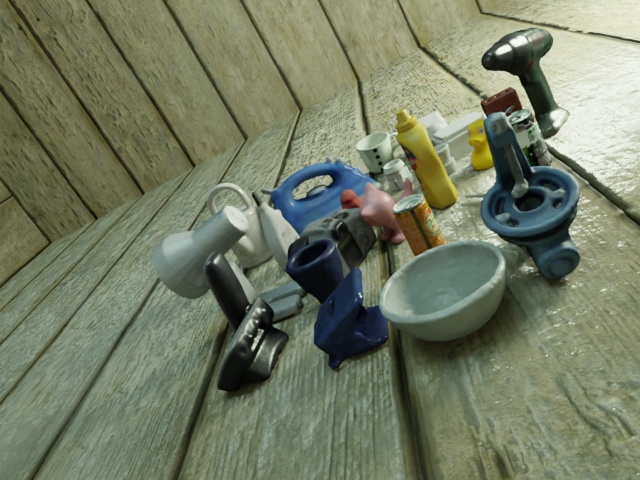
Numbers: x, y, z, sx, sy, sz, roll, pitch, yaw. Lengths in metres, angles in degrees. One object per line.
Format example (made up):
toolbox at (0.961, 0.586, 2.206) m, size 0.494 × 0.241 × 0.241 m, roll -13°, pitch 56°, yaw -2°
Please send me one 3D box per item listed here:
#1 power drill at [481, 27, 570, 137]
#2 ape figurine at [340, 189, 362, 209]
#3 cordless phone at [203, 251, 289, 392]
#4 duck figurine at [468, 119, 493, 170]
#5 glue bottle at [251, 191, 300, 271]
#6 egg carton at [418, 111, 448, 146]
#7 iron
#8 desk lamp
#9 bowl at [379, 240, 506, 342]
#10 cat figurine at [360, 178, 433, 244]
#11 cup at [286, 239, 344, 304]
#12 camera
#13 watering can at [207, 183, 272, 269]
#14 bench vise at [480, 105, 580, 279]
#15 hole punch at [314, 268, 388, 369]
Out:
power drill at (0.401, -0.305, 1.102) m, size 0.075 × 0.209 × 0.230 m, roll -7°, pitch 30°, yaw 46°
ape figurine at (0.067, -0.058, 1.143) m, size 0.077 × 0.092 × 0.076 m, roll -15°, pitch 25°, yaw 35°
cordless phone at (-0.139, 0.120, 0.867) m, size 0.094 × 0.185 × 0.147 m, roll -22°, pitch 22°, yaw 20°
duck figurine at (0.325, -0.200, 1.134) m, size 0.077 × 0.086 × 0.105 m, roll -8°, pitch 29°, yaw 45°
glue bottle at (-0.091, -0.025, 1.165) m, size 0.037 × 0.173 × 0.078 m, roll -17°, pitch 24°, yaw 32°
egg carton at (0.258, -0.250, 1.371) m, size 0.107 × 0.069 × 0.150 m, roll -25°, pitch 21°, yaw 14°
iron at (-0.001, -0.112, 1.294) m, size 0.258 × 0.142 × 0.118 m, roll -31°, pitch 20°, yaw -3°
desk lamp at (-0.162, 0.054, 1.015) m, size 0.203 × 0.214 × 0.118 m, roll -23°, pitch 21°, yaw 18°
bowl at (0.162, 0.075, 0.722) m, size 0.167 × 0.075 × 0.167 m, roll -26°, pitch 20°, yaw 11°
cat figurine at (0.125, -0.059, 1.030) m, size 0.128 × 0.118 × 0.067 m, roll -36°, pitch 21°, yaw -15°
cup at (-0.002, 0.058, 0.959) m, size 0.092 × 0.095 × 0.117 m, roll -35°, pitch 21°, yaw -13°
camera at (0.010, 0.004, 1.063) m, size 0.136 × 0.101 × 0.143 m, roll -11°, pitch 27°, yaw 41°
watering can at (-0.179, -0.038, 1.286) m, size 0.101 × 0.194 × 0.172 m, roll -32°, pitch 20°, yaw -4°
bench vise at (0.246, -0.074, 0.748) m, size 0.121 × 0.220 × 0.207 m, roll -31°, pitch 20°, yaw -2°
hole punch at (0.033, 0.107, 0.800) m, size 0.101 × 0.091 × 0.108 m, roll -26°, pitch 21°, yaw 12°
